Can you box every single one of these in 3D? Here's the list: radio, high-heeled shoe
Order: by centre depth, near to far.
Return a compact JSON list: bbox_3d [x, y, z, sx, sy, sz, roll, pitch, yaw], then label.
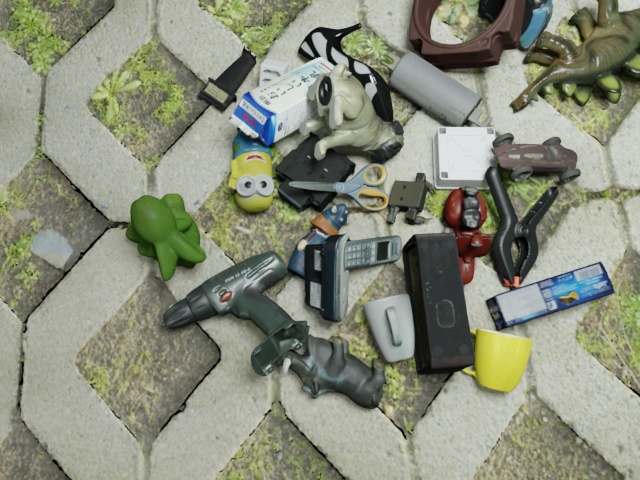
[{"bbox_3d":[0.194,0.105,0.901,0.073,0.131,0.229,-5,75,-2],"label":"radio"},{"bbox_3d":[0.049,-0.308,1.060,0.145,0.086,0.248,-18,89,27],"label":"high-heeled shoe"}]

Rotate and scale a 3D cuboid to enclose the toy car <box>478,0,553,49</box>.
[{"bbox_3d":[0.405,-0.467,1.079,0.103,0.109,0.162,-23,62,-29],"label":"toy car"}]

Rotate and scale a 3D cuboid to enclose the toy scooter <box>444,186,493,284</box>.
[{"bbox_3d":[0.257,-0.019,0.933,0.075,0.135,0.184,3,73,4],"label":"toy scooter"}]

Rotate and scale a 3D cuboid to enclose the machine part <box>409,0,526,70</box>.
[{"bbox_3d":[0.279,-0.436,1.022,0.202,0.087,0.201,8,87,30],"label":"machine part"}]

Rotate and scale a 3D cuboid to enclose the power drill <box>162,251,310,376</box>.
[{"bbox_3d":[-0.131,0.131,0.908,0.232,0.085,0.208,-35,45,-15],"label":"power drill"}]

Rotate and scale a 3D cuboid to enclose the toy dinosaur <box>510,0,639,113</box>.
[{"bbox_3d":[0.574,-0.386,1.047,0.471,0.105,0.198,-38,85,1],"label":"toy dinosaur"}]

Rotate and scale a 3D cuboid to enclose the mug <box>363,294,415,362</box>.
[{"bbox_3d":[0.126,0.151,0.909,0.081,0.109,0.107,-14,88,-6],"label":"mug"}]

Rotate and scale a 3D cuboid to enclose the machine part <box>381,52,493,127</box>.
[{"bbox_3d":[0.221,-0.286,1.037,0.243,0.079,0.079,37,79,9],"label":"machine part"}]

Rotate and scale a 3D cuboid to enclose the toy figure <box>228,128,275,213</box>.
[{"bbox_3d":[-0.123,-0.138,1.004,0.082,0.089,0.180,-13,65,11],"label":"toy figure"}]

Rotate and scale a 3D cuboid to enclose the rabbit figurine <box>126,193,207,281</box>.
[{"bbox_3d":[-0.275,-0.008,0.923,0.121,0.170,0.159,-30,75,-6],"label":"rabbit figurine"}]

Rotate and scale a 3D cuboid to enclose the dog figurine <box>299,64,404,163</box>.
[{"bbox_3d":[0.080,-0.222,0.952,0.190,0.172,0.121,-5,57,-26],"label":"dog figurine"}]

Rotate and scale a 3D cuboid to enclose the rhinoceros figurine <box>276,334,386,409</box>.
[{"bbox_3d":[0.020,0.219,0.910,0.190,0.073,0.112,23,87,5],"label":"rhinoceros figurine"}]

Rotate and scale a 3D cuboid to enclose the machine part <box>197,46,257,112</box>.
[{"bbox_3d":[-0.178,-0.324,1.078,0.084,0.039,0.139,31,79,18],"label":"machine part"}]

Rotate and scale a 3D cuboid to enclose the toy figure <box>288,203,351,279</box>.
[{"bbox_3d":[-0.002,-0.003,0.970,0.058,0.064,0.154,29,79,16],"label":"toy figure"}]

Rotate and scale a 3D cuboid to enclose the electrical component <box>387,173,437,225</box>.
[{"bbox_3d":[0.172,-0.074,0.999,0.078,0.045,0.102,1,70,30],"label":"electrical component"}]

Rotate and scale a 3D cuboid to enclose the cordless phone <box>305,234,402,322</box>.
[{"bbox_3d":[0.069,0.058,0.945,0.184,0.089,0.146,-7,102,-34],"label":"cordless phone"}]

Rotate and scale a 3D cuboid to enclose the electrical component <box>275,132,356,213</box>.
[{"bbox_3d":[-0.016,-0.119,1.007,0.115,0.058,0.134,37,78,12],"label":"electrical component"}]

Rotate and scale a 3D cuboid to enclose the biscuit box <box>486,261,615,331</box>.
[{"bbox_3d":[0.399,0.098,0.934,0.203,0.062,0.059,-17,75,-4],"label":"biscuit box"}]

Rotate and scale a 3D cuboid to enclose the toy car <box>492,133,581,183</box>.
[{"bbox_3d":[0.394,-0.149,0.968,0.202,0.053,0.089,-1,63,-31],"label":"toy car"}]
